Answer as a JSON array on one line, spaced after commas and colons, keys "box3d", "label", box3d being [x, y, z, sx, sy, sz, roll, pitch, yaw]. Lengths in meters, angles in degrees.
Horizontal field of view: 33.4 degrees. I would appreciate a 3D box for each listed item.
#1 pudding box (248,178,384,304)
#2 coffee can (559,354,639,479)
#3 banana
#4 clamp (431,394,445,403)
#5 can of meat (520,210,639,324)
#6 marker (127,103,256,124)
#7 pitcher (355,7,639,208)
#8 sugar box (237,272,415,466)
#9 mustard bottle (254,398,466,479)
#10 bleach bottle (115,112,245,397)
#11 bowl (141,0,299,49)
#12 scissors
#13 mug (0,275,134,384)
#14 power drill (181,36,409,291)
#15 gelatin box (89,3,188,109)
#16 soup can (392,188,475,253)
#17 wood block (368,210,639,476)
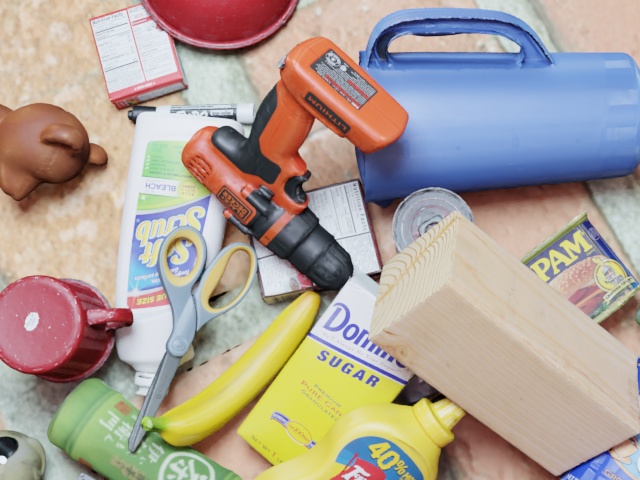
[{"box3d": [-0.006, 0.001, 0.965, 0.113, 0.039, 0.090, -13, 79, 1], "label": "pudding box"}, {"box3d": [0.271, 0.177, 0.876, 0.103, 0.103, 0.140, 34, 85, 10], "label": "coffee can"}, {"box3d": [-0.070, 0.121, 0.931, 0.037, 0.070, 0.197, 42, 62, 17], "label": "banana"}, {"box3d": [0.082, 0.227, 0.919, 0.171, 0.039, 0.120, -40, 83, 7], "label": "clamp"}, {"box3d": [0.214, 0.039, 0.929, 0.102, 0.057, 0.084, -37, 82, -1], "label": "can of meat"}, {"box3d": [-0.121, -0.118, 1.006, 0.121, 0.020, 0.020, 0, 81, 5], "label": "marker"}, {"box3d": [0.150, -0.112, 0.918, 0.243, 0.149, 0.145, -3, 80, 2], "label": "pitcher"}, {"box3d": [0.016, 0.124, 0.912, 0.093, 0.048, 0.176, 38, 108, 10], "label": "sugar box"}, {"box3d": [0.037, 0.188, 0.867, 0.192, 0.058, 0.096, -37, 109, 8], "label": "mustard bottle"}, {"box3d": [-0.131, 0.015, 0.964, 0.102, 0.068, 0.251, 5, 84, 0], "label": "bleach bottle"}, {"box3d": [-0.094, -0.262, 0.993, 0.162, 0.055, 0.162, 1, 74, -5], "label": "bowl"}, {"box3d": [-0.132, 0.072, 0.915, 0.096, 0.016, 0.201, 41, 75, -9], "label": "scissors"}, {"box3d": [-0.216, 0.072, 0.898, 0.117, 0.081, 0.093, -6, 81, 4], "label": "mug"}, {"box3d": [-0.010, -0.058, 0.869, 0.184, 0.188, 0.057, 42, 44, -3], "label": "power drill"}, {"box3d": [-0.172, -0.178, 1.015, 0.073, 0.030, 0.089, -17, 77, 3], "label": "gelatin box"}, {"box3d": [0.097, -0.001, 0.923, 0.068, 0.102, 0.068, -1, 80, 5], "label": "soup can"}, {"box3d": [0.149, 0.085, 0.845, 0.206, 0.090, 0.091, 37, 128, -17], "label": "wood block"}]
